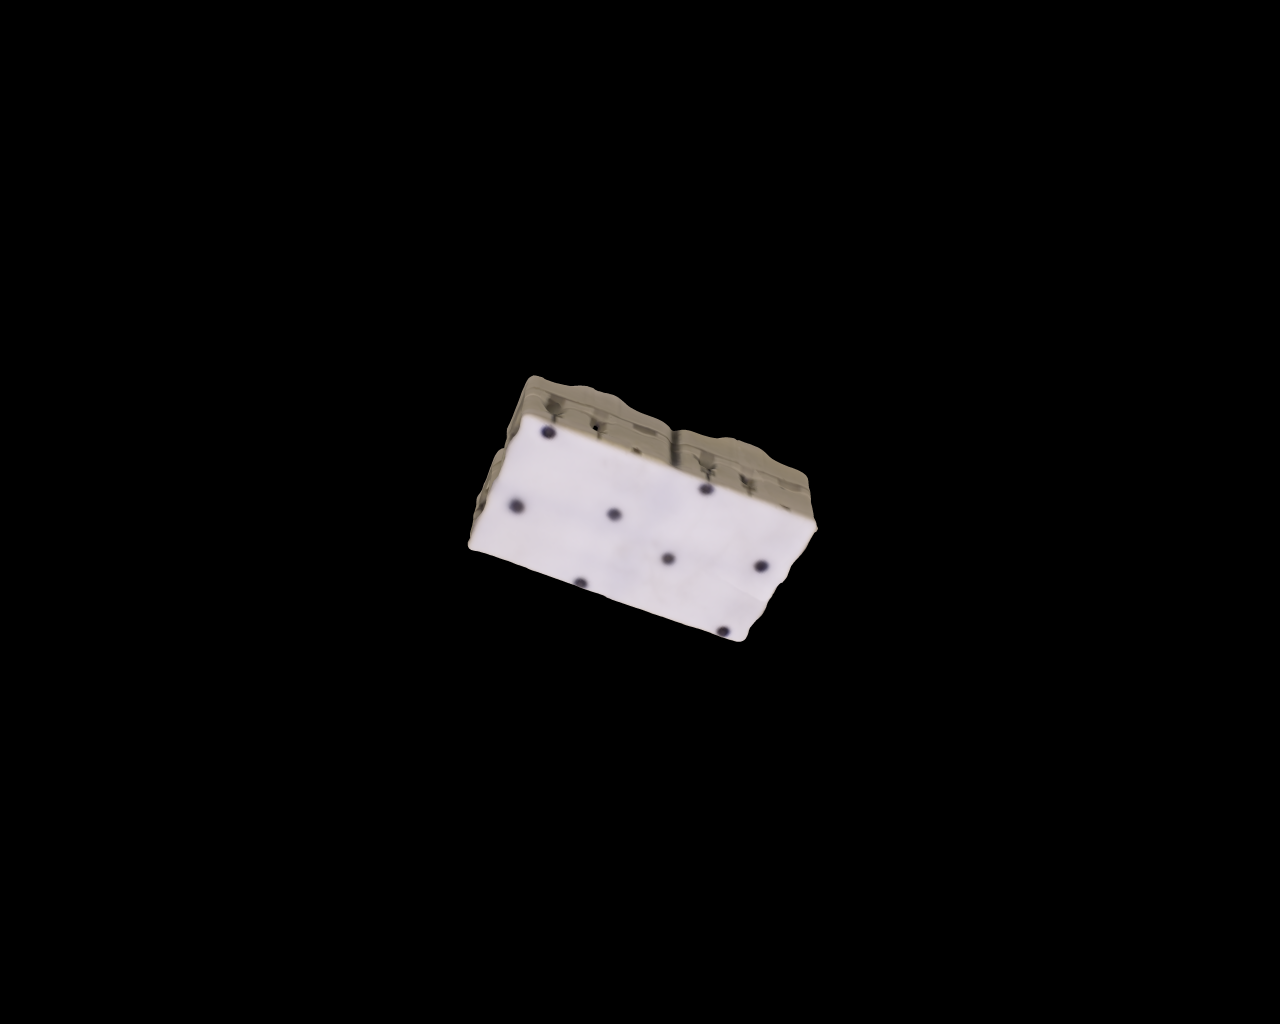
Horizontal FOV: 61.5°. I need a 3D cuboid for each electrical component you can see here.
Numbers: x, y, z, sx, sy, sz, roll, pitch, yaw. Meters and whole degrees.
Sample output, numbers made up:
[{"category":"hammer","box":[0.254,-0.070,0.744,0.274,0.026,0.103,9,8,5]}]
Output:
[{"category":"electrical component","box":[0.001,-0.003,0.650,0.186,0.105,0.060,20,31,-13]}]
